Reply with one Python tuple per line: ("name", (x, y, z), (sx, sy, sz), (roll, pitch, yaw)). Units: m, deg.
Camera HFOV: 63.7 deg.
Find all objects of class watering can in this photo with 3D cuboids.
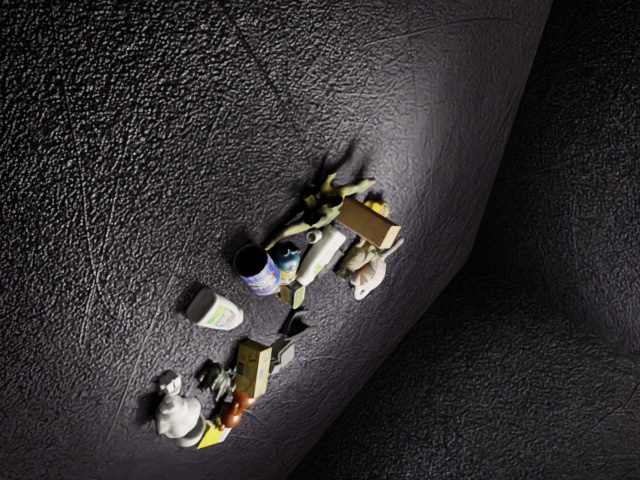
("watering can", (0.244, 0.111, 2.280), (0.105, 0.348, 0.222), (33, 0, 26))

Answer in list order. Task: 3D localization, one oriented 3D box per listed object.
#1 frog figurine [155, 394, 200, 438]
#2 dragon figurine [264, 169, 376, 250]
("frog figurine", (-0.419, 0.513, 1.520), (0.138, 0.124, 0.156), (-18, -18, -26))
("dragon figurine", (0.005, -0.083, 1.646), (0.410, 0.124, 0.240), (-39, -20, 0))
